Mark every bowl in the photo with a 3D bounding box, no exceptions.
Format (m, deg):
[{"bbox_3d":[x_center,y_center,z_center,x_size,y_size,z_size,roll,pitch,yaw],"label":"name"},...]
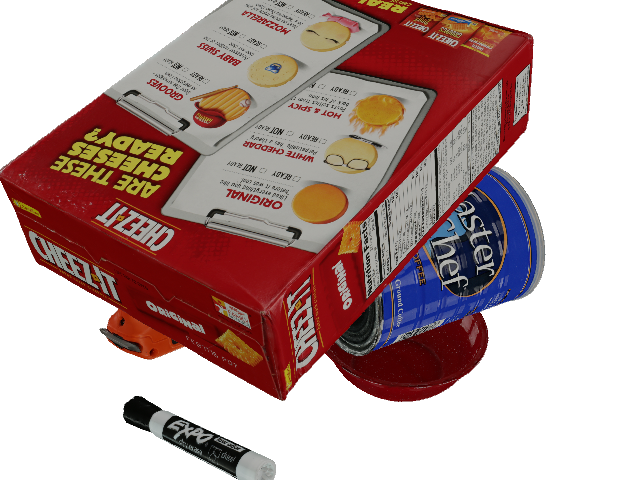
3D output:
[{"bbox_3d":[0.074,0.101,1.008,0.162,0.055,0.162,2,37,-1],"label":"bowl"}]

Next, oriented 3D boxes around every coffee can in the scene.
[{"bbox_3d":[0.072,0.012,0.754,0.140,0.103,0.103,-17,8,-26],"label":"coffee can"}]

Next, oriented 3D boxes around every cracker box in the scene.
[{"bbox_3d":[-0.019,-0.043,0.528,0.164,0.072,0.213,25,54,30],"label":"cracker box"}]

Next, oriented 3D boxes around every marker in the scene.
[{"bbox_3d":[-0.077,0.120,0.646,0.121,0.020,0.020,17,10,38],"label":"marker"}]

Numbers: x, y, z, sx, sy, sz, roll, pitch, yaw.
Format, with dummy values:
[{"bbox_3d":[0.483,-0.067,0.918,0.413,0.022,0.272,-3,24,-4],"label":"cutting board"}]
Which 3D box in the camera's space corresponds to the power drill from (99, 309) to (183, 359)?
[{"bbox_3d":[-0.113,-0.012,0.855,0.057,0.188,0.184,18,28,42],"label":"power drill"}]
